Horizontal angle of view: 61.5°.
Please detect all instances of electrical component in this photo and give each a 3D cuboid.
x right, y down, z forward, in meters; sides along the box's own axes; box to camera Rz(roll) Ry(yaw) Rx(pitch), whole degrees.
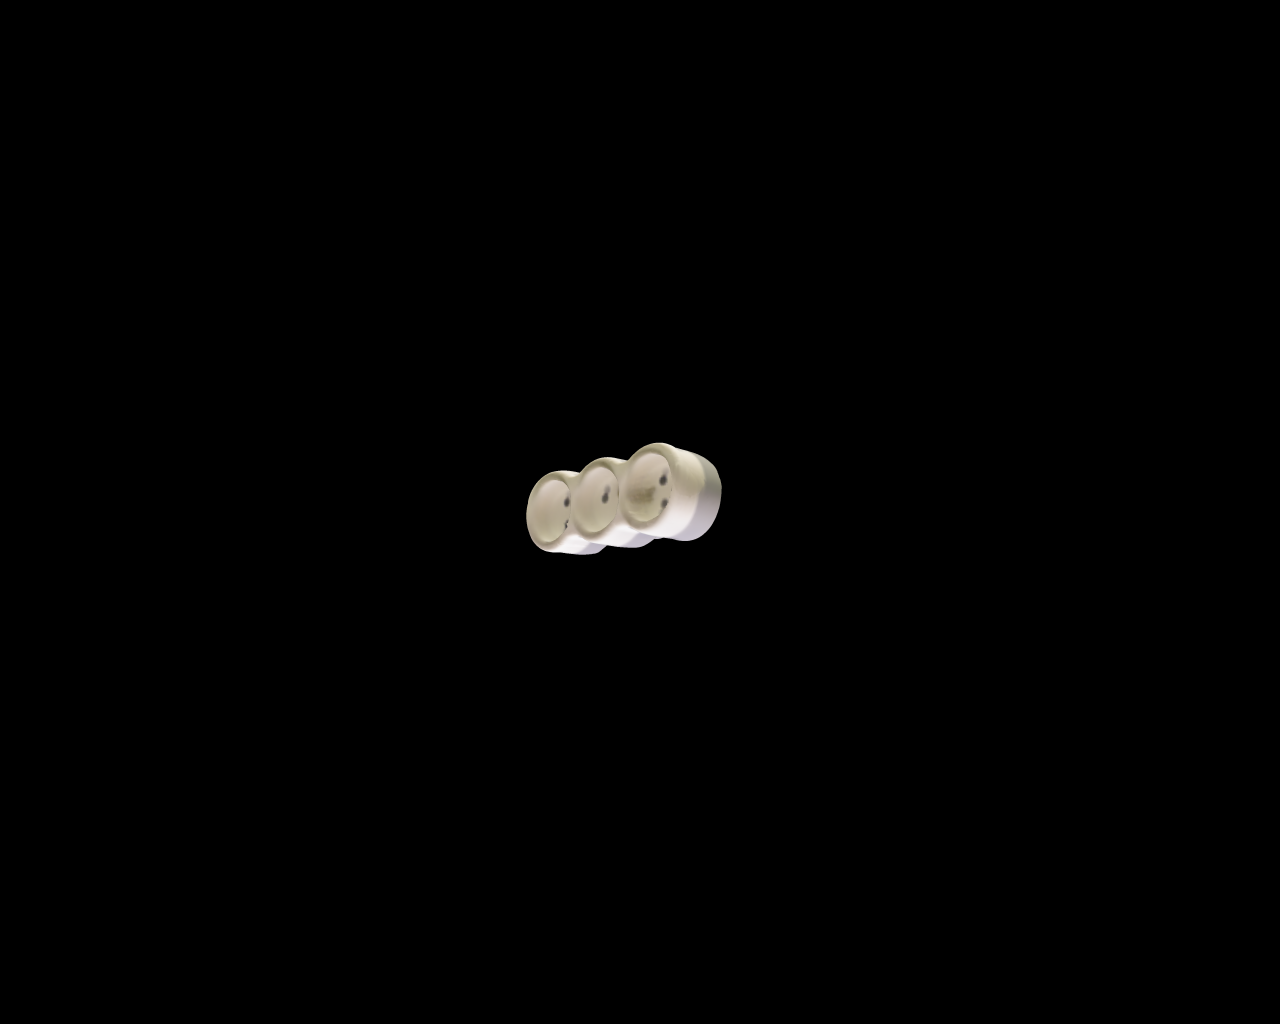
[{"bbox_3d":[0.001,-0.003,0.650,0.074,0.052,0.138,10,-14,-42],"label":"electrical component"}]
